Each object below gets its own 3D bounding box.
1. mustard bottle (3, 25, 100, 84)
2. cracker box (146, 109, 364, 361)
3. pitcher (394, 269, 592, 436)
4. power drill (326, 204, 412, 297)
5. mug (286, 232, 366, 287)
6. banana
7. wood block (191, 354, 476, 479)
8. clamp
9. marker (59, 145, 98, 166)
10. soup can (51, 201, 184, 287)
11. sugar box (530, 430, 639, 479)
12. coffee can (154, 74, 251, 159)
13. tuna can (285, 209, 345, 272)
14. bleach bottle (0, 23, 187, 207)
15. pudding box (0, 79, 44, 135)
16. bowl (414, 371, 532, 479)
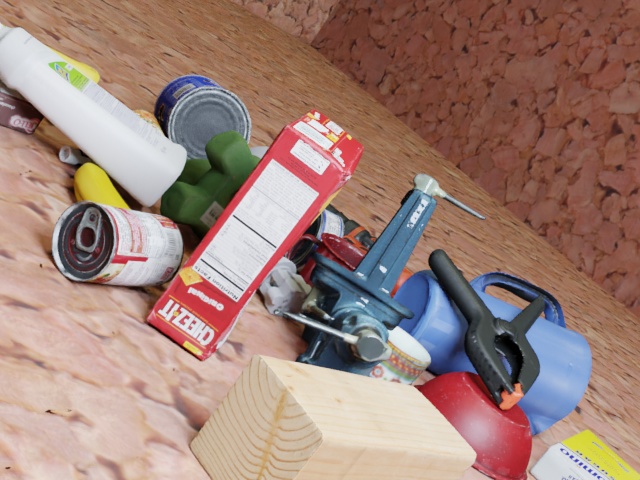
[{"bbox_3d":[-0.355,-0.210,1.221,0.191,0.058,0.096,26,-12,-33],"label":"mustard bottle"},{"bbox_3d":[-0.053,-0.010,0.965,0.072,0.214,0.164,37,14,-2],"label":"cracker box"},{"bbox_3d":[0.206,0.121,1.323,0.242,0.145,0.149,27,19,-22],"label":"pitcher"},{"bbox_3d":[0.031,0.009,1.446,0.184,0.057,0.187,40,14,19],"label":"power drill"},{"bbox_3d":[0.008,0.043,1.218,0.117,0.081,0.093,40,14,17],"label":"mug"},{"bbox_3d":[-0.200,-0.028,1.047,0.069,0.037,0.198,22,18,-41],"label":"banana"},{"bbox_3d":[0.017,0.161,0.815,0.205,0.091,0.090,20,21,-50],"label":"wood block"},{"bbox_3d":[0.192,0.100,1.205,0.164,0.036,0.210,27,35,-13],"label":"clamp"},{"bbox_3d":[-0.238,-0.082,1.183,0.020,0.020,0.120,44,16,32],"label":"marker"},{"bbox_3d":[-0.174,0.005,0.932,0.069,0.068,0.102,42,14,25],"label":"soup can"},{"bbox_3d":[0.317,0.276,1.254,0.093,0.048,0.176,41,13,22],"label":"sugar box"},{"bbox_3d":[-0.150,-0.150,1.345,0.102,0.103,0.140,30,4,-21],"label":"coffee can"},{"bbox_3d":[-0.009,0.002,1.313,0.033,0.086,0.086,27,16,-25],"label":"tuna can"},{"bbox_3d":[-0.256,-0.143,1.126,0.250,0.068,0.102,41,11,-15],"label":"bleach bottle"},{"bbox_3d":[-0.356,-0.162,1.126,0.090,0.039,0.113,46,15,35],"label":"pudding box"},{"bbox_3d":[0.178,0.195,1.173,0.162,0.055,0.162,34,13,-9],"label":"bowl"}]
